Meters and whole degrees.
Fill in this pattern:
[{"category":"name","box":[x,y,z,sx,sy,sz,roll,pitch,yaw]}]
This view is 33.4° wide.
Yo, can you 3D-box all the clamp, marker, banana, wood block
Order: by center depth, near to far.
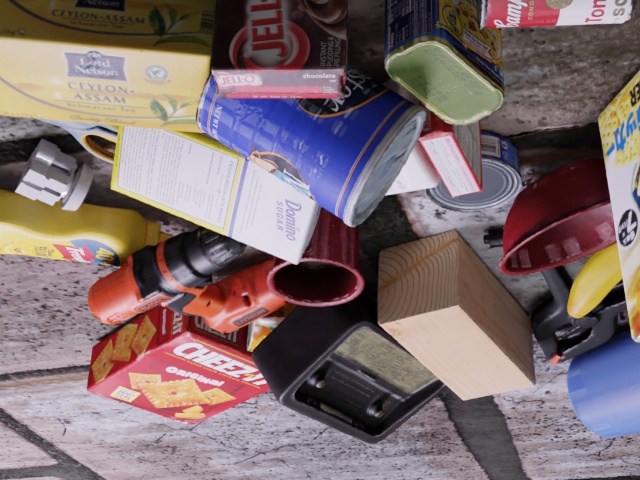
[{"category":"banana","box":[0.316,0.012,1.024,0.198,0.069,0.037,-26,-178,27]},{"category":"marker","box":[0.221,-0.006,1.047,0.121,0.020,0.020,-6,147,14]},{"category":"wood block","box":[0.148,0.085,1.135,0.091,0.090,0.205,-16,143,27]},{"category":"clamp","box":[0.276,0.069,1.147,0.164,0.036,0.210,12,143,-11]}]

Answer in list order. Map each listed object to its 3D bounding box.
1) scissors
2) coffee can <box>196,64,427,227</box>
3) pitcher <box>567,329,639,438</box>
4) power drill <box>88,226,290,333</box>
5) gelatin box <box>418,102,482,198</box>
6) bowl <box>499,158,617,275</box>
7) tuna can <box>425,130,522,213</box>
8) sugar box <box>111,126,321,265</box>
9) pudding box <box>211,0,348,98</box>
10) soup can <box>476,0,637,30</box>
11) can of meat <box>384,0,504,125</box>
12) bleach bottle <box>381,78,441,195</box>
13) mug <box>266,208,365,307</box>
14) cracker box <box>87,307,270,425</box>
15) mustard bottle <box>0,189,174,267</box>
[{"category":"scissors","box":[-0.217,-0.116,0.908,0.201,0.016,0.096,28,139,-35]},{"category":"coffee can","box":[-0.006,-0.089,0.798,0.140,0.102,0.103,33,150,11]},{"category":"pitcher","box":[0.401,0.149,1.175,0.144,0.149,0.243,12,152,-34]},{"category":"power drill","box":[-0.108,0.038,1.057,0.185,0.057,0.187,-25,157,26]},{"category":"gelatin box","box":[0.106,-0.089,0.870,0.030,0.073,0.089,-11,146,22]},{"category":"bowl","box":[0.225,-0.027,0.949,0.162,0.055,0.162,-18,162,-6]},{"category":"tuna can","box":[0.136,-0.061,0.952,0.086,0.033,0.086,2,148,1]},{"category":"sugar box","box":[-0.083,-0.054,0.888,0.176,0.048,0.093,21,133,4]},{"category":"pudding box","box":[-0.025,-0.151,0.742,0.090,0.113,0.039,1,149,3]},{"category":"soup can","box":[0.159,-0.179,0.726,0.102,0.068,0.068,-1,148,5]},{"category":"can of meat","box":[0.090,-0.144,0.773,0.058,0.084,0.102,-25,139,37]},{"category":"bleach bottle","box":[-0.026,-0.071,0.924,0.251,0.068,0.102,-9,140,25]},{"category":"mug","box":[-0.007,0.001,1.018,0.093,0.081,0.117,-8,147,17]},{"category":"cracker box","box":[-0.151,0.145,1.272,0.164,0.072,0.214,26,141,-33]},{"category":"mustard bottle","box":[-0.234,-0.007,1.043,0.191,0.058,0.096,8,161,-9]}]
